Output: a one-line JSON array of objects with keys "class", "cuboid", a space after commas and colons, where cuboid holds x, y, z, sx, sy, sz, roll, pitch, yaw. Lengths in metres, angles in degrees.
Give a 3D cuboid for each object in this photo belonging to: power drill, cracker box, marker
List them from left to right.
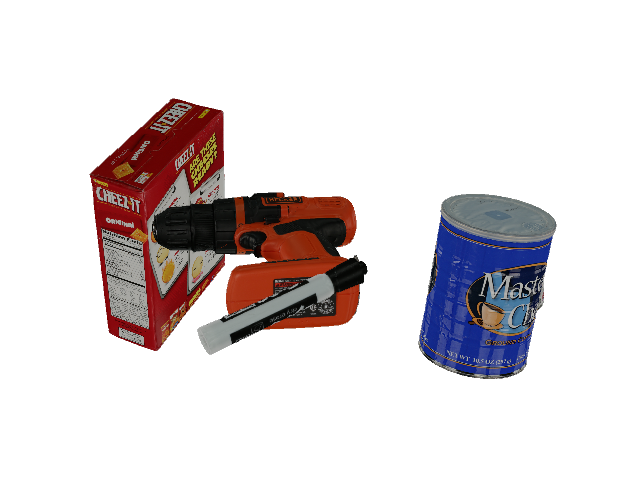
[{"class": "cracker box", "cuboid": [-0.167, -0.018, 1.132, 0.072, 0.214, 0.164, 16, 40, 17]}, {"class": "power drill", "cuboid": [-0.049, 0.010, 0.903, 0.184, 0.057, 0.188, -4, 24, -7]}, {"class": "marker", "cuboid": [-0.022, 0.041, 0.698, 0.121, 0.020, 0.020, -24, 8, -19]}]

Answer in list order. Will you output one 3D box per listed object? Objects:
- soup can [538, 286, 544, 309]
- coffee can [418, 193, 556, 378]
[{"class": "soup can", "cuboid": [0.225, 0.025, 1.217, 0.068, 0.102, 0.068, -1, 30, 1]}, {"class": "coffee can", "cuboid": [0.150, 0.040, 0.974, 0.103, 0.140, 0.103, 6, 22, -3]}]
